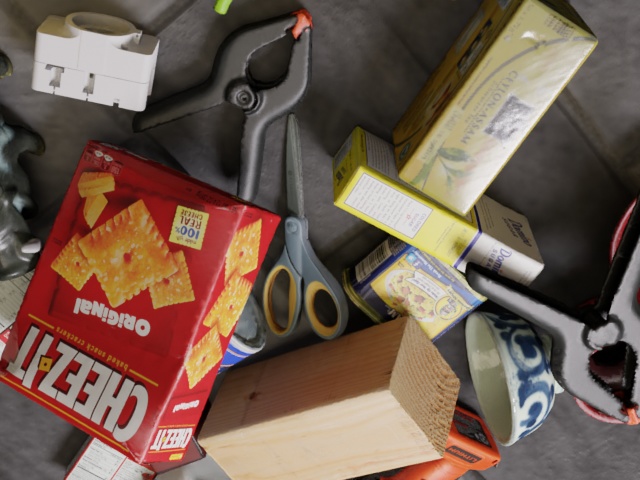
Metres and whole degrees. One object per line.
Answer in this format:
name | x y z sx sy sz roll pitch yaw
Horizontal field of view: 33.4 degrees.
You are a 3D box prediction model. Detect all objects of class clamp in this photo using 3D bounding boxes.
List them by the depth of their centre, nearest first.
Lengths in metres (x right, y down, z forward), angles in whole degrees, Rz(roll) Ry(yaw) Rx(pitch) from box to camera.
clamp | 0.213 0.068 0.863 0.164 0.036 0.210 -18 117 2
clamp | -0.056 -0.109 0.868 0.172 0.039 0.120 -40 111 19

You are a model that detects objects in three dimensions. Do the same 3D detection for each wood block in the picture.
wood block | 0.007 0.150 0.937 0.206 0.090 0.090 -20 120 33

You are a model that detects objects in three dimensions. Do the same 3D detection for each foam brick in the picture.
foam brick | -0.135 0.169 0.992 0.053 0.078 0.051 -22 114 10

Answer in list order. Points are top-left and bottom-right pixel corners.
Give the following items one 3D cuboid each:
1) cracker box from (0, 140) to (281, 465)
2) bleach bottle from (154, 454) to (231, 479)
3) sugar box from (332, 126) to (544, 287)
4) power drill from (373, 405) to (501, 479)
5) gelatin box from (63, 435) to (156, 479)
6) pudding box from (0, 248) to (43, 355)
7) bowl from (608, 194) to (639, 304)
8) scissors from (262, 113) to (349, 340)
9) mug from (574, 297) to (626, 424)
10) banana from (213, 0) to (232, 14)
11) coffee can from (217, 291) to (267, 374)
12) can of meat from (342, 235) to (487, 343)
cracker box | -0.149 0.046 0.850 0.164 0.072 0.214 24 92 26
bleach bottle | -0.154 0.307 1.071 0.102 0.068 0.251 17 123 -30
sugar box | 0.095 -0.023 0.880 0.176 0.093 0.048 30 114 -14
power drill | 0.062 0.225 1.009 0.184 0.057 0.188 27 118 -36
gelatin box | -0.199 0.218 1.045 0.073 0.030 0.089 30 113 -13
pudding box | -0.275 0.059 0.959 0.114 0.039 0.090 -37 111 15
bowl | 0.321 -0.004 0.909 0.162 0.055 0.162 0 118 0
scissors | -0.006 0.001 0.911 0.096 0.016 0.202 26 118 27
mug | 0.274 0.100 0.949 0.117 0.081 0.093 -9 117 5
banana | 0.014 -0.214 0.817 0.198 0.037 0.069 -2 135 3
coffee can | -0.133 0.085 0.934 0.140 0.103 0.102 -32 113 16
can of meat | 0.084 0.040 0.934 0.084 0.057 0.102 -41 110 17
